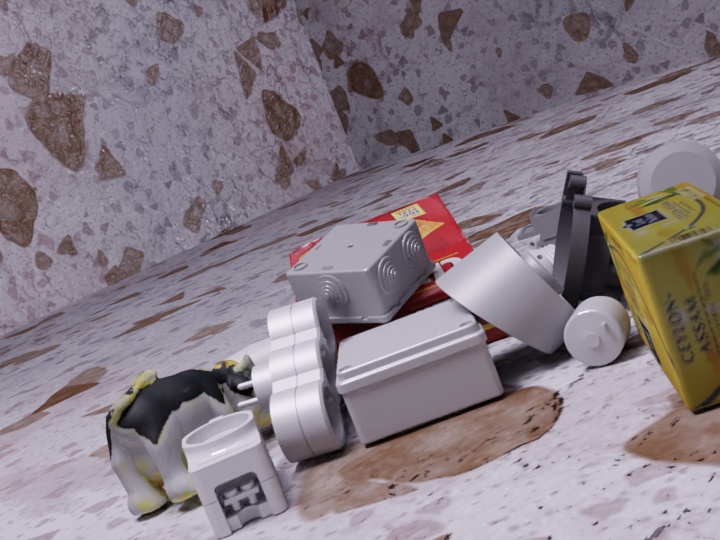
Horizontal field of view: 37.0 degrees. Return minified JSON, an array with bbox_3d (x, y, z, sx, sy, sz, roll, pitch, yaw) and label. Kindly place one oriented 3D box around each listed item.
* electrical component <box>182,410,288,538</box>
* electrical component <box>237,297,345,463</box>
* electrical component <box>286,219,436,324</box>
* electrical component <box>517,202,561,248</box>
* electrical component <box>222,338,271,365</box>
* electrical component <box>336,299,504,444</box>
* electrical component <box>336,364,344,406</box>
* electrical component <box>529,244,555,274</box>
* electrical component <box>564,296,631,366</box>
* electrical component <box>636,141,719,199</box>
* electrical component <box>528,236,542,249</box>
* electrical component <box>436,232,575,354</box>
[{"bbox_3d":[-0.085,0.131,0.719,0.050,0.055,0.089,-22,9,-7],"label":"electrical component"},{"bbox_3d":[-0.057,0.084,0.799,0.074,0.052,0.138,-18,40,9],"label":"electrical component"},{"bbox_3d":[0.000,0.000,0.875,0.100,0.048,0.099,-3,29,36],"label":"electrical component"},{"bbox_3d":[0.199,-0.035,1.045,0.081,0.063,0.042,-18,10,21],"label":"electrical component"},{"bbox_3d":[-0.094,0.091,1.033,0.077,0.044,0.079,-23,9,-13],"label":"electrical component"},{"bbox_3d":[0.041,0.071,0.786,0.109,0.056,0.108,-21,8,3],"label":"electrical component"},{"bbox_3d":[-0.026,0.093,0.858,0.062,0.043,0.043,-23,8,-22],"label":"electrical component"},{"bbox_3d":[0.156,0.005,0.964,0.081,0.043,0.043,-23,9,-14],"label":"electrical component"},{"bbox_3d":[0.168,0.037,0.745,0.040,0.040,0.078,-17,8,26],"label":"electrical component"},{"bbox_3d":[0.308,-0.084,1.039,0.080,0.080,0.051,-20,3,8],"label":"electrical component"},{"bbox_3d":[0.203,-0.039,1.159,0.035,0.035,0.061,-12,15,48],"label":"electrical component"},{"bbox_3d":[0.113,0.021,0.792,0.064,0.099,0.099,-45,6,7],"label":"electrical component"}]
